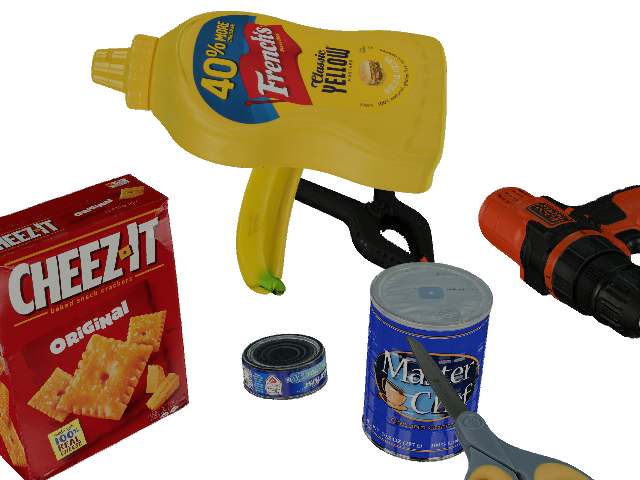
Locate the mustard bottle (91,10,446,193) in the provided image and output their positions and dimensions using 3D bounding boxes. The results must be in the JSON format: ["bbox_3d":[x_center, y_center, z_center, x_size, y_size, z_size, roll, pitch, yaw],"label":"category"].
[{"bbox_3d":[-0.029,-0.082,0.587,0.191,0.096,0.058,7,-33,-3],"label":"mustard bottle"}]

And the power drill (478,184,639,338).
[{"bbox_3d":[0.228,-0.002,0.737,0.187,0.057,0.185,-12,29,-20],"label":"power drill"}]

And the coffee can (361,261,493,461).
[{"bbox_3d":[0.090,0.104,0.922,0.103,0.140,0.103,2,28,-1],"label":"coffee can"}]

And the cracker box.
[{"bbox_3d":[-0.198,0.073,0.886,0.163,0.214,0.072,-24,36,-35],"label":"cracker box"}]

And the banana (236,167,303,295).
[{"bbox_3d":[-0.029,-0.035,0.800,0.070,0.197,0.037,-20,-41,41],"label":"banana"}]

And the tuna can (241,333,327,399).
[{"bbox_3d":[-0.036,0.126,1.074,0.086,0.034,0.086,-4,20,1],"label":"tuna can"}]

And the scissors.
[{"bbox_3d":[0.113,0.121,0.654,0.096,0.016,0.202,1,33,-5],"label":"scissors"}]

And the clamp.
[{"bbox_3d":[0.052,-0.029,1.217,0.164,0.210,0.036,-14,-38,-25],"label":"clamp"}]
